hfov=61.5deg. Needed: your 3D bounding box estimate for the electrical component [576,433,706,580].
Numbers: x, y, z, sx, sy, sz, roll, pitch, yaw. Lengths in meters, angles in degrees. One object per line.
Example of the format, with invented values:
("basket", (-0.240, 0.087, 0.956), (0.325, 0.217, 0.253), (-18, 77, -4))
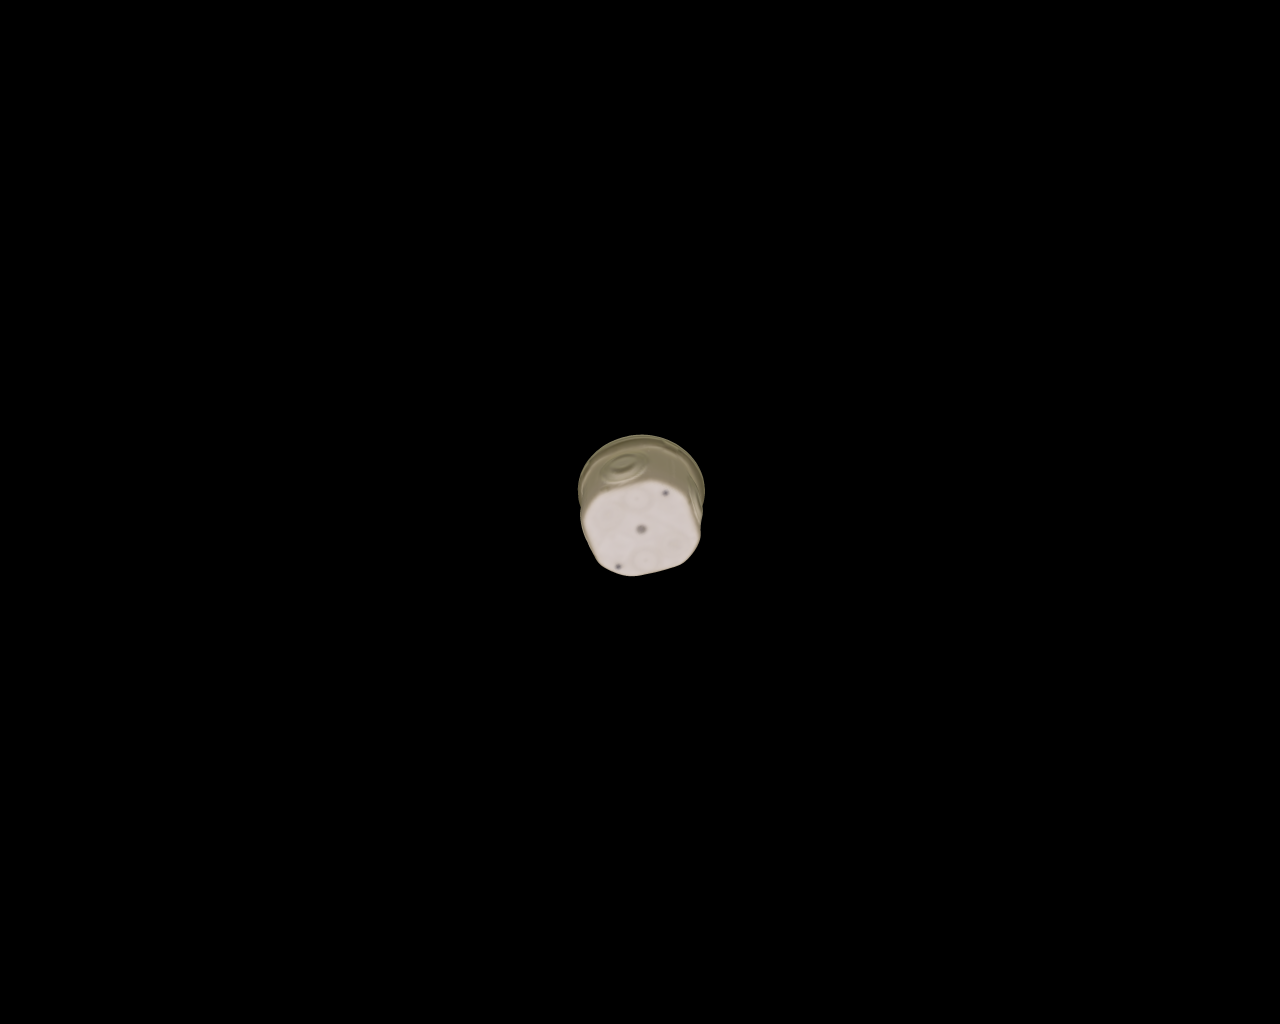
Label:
("electrical component", (0.001, -0.003, 0.650), (0.080, 0.080, 0.051), (0, 33, 0))
